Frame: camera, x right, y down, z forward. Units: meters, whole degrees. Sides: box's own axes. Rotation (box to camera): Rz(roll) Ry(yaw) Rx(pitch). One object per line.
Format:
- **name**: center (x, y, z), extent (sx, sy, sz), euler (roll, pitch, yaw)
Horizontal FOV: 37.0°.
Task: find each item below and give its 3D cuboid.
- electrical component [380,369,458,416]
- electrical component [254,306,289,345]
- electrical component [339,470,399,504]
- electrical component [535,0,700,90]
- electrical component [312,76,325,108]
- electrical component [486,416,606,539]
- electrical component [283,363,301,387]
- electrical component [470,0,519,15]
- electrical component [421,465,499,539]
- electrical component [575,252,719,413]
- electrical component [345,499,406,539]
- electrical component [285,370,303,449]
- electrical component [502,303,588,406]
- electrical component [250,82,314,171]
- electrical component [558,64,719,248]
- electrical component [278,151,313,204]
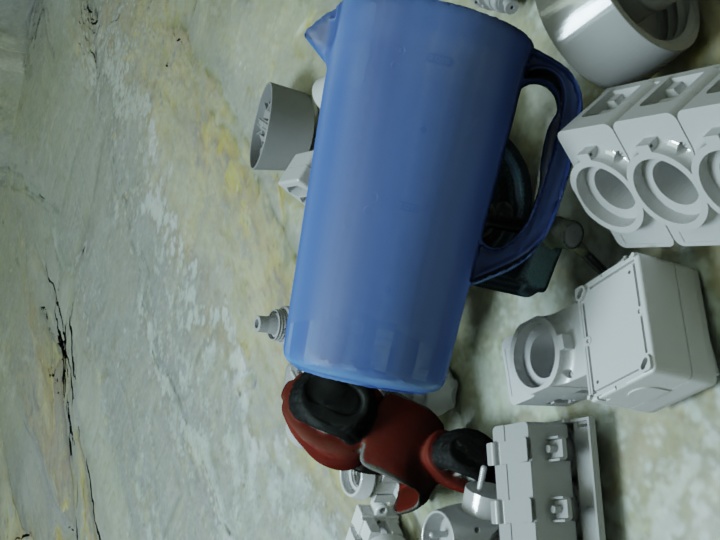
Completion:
- **electrical component**: center (0.048, 0.101, 0.905), extent (0.043, 0.062, 0.043), euler (-16, 71, 59)
- **electrical component**: center (-0.082, 0.059, 1.146), extent (0.048, 0.062, 0.048), euler (-17, 70, 59)
- **electrical component**: center (0.016, 0.180, 0.956), extent (0.066, 0.055, 0.048), euler (52, 130, 51)
- **electrical component**: center (0.172, -0.176, 0.691), extent (0.060, 0.108, 0.108), euler (-31, 59, 49)
- **electrical component**: center (-0.017, -0.188, 1.092), extent (0.055, 0.045, 0.045), euler (-34, 56, 54)
- **electrical component**: center (0.130, 0.166, 0.746), extent (0.079, 0.063, 0.121), euler (-25, 64, 57)
- **electrical component**: center (-0.065, 0.127, 1.132), extent (0.035, 0.035, 0.061), euler (33, 115, 58)
- **electrical component**: center (0.108, -0.232, 0.880), extent (0.040, 0.040, 0.078), euler (-65, 35, 31)
- **electrical component**: center (0.092, 0.182, 0.795), extent (0.043, 0.077, 0.079), euler (24, 106, 60)
- **electrical component**: center (0.182, 0.036, 0.684), extent (0.062, 0.061, 0.096), euler (-42, 42, 51)
- **electrical component**: center (0.016, 0.244, 0.956), extent (0.055, 0.048, 0.066), euler (-125, 48, -60)
- **electrical component**: center (-0.049, 0.128, 1.083), extent (0.079, 0.044, 0.077), euler (59, 137, 26)
- **electrical component**: center (0.143, 0.060, 0.748), extent (0.089, 0.056, 0.050), euler (-36, 54, 53)
- **electrical component**: center (-0.094, -0.158, 1.204), extent (0.099, 0.064, 0.099), euler (-17, 70, 59)
- **electrical component**: center (0.196, -0.063, 0.625), extent (0.089, 0.062, 0.150), euler (56, 156, -17)
- **electrical component**: center (-0.031, -0.100, 1.089), extent (0.047, 0.066, 0.076), euler (-1, 55, 61)
